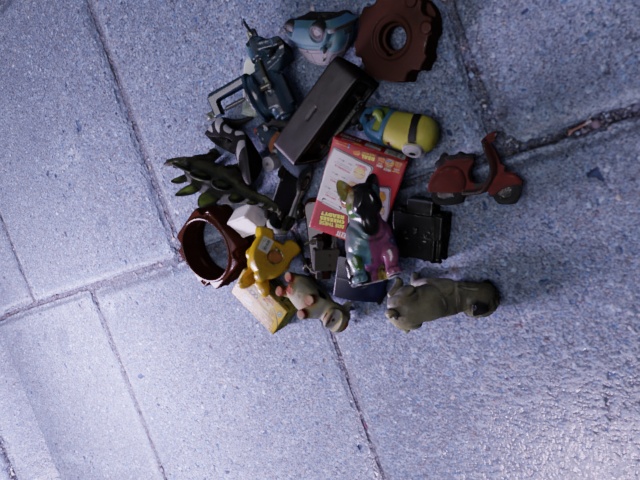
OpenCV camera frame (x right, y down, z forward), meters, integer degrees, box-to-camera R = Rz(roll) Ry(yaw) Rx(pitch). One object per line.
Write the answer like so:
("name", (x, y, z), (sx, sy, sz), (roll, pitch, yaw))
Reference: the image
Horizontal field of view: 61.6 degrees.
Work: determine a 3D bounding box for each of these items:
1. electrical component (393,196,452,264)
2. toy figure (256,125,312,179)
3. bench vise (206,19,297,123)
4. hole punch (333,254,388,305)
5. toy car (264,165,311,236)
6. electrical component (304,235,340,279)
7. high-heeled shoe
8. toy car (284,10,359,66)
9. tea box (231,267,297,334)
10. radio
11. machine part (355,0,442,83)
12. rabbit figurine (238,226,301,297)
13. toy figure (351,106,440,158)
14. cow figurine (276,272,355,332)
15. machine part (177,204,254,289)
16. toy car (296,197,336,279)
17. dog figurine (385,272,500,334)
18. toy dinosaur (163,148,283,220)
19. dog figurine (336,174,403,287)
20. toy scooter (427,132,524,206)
("electrical component", (0.213, -0.024, 1.132), (0.115, 0.058, 0.134), (9, 110, 30))
("toy figure", (-0.085, -0.206, 1.236), (0.154, 0.058, 0.064), (47, 115, 13))
("bench vise", (-0.165, -0.353, 1.221), (0.241, 0.129, 0.223), (-24, 98, 16))
("hole punch", (0.095, 0.082, 1.231), (0.116, 0.092, 0.142), (16, 110, 26))
("toy car", (-0.079, -0.104, 1.309), (0.074, 0.056, 0.201), (31, 117, 19))
("electrical component", (0.006, 0.038, 1.252), (0.045, 0.078, 0.102), (-131, 33, -69))
("high-heeled shoe", (-0.222, -0.213, 1.303), (0.145, 0.086, 0.249), (-19, 51, 17))
("toy car", (0.004, -0.418, 1.125), (0.162, 0.109, 0.102), (17, 131, 39))
("tea box", (-0.144, 0.153, 1.428), (0.170, 0.068, 0.098), (44, 125, 14))
("radio", (0.015, -0.264, 1.129), (0.073, 0.131, 0.229), (47, 116, 13))
("machine part", (0.150, -0.396, 1.057), (0.180, 0.056, 0.179), (12, 112, 33))
("rabbit figurine", (-0.136, 0.059, 1.351), (0.173, 0.122, 0.162), (-8, 63, 70))
("toy figure", (0.154, -0.228, 1.093), (0.180, 0.082, 0.089), (31, 122, 26))
("cow figurine", (-0.003, 0.157, 1.311), (0.195, 0.127, 0.085), (39, 111, 37))
("machine part", (-0.289, 0.017, 1.476), (0.201, 0.087, 0.201), (52, 127, 11))
("toy car", (-0.003, -0.004, 1.290), (0.089, 0.053, 0.202), (-4, 105, 14))
("dog figurine", (0.248, 0.130, 1.092), (0.191, 0.172, 0.121), (-2, 115, 43))
("toy dinosaur", (-0.238, -0.138, 1.321), (0.472, 0.198, 0.104), (19, 118, 31))
("dog figurine", (0.094, -0.021, 1.102), (0.108, 0.191, 0.219), (-10, 82, -2))
("toy scooter", (0.293, -0.135, 1.030), (0.184, 0.075, 0.135), (1, 105, 31))
